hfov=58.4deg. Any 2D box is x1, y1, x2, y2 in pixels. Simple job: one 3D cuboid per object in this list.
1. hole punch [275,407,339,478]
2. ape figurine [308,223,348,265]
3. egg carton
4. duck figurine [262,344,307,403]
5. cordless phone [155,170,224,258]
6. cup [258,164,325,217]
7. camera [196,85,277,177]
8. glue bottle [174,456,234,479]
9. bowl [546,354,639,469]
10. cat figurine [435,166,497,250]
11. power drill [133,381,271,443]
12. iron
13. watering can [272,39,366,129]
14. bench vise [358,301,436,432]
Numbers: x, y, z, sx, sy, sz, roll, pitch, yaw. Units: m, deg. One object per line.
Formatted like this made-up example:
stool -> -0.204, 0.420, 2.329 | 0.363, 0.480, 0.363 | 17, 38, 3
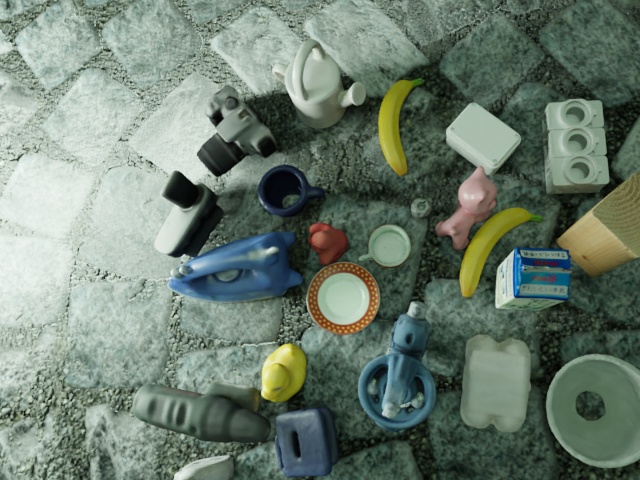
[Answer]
hole punch -> -0.026, 0.337, 0.946 | 0.101, 0.091, 0.108 | -12, 77, 6
ape figurine -> 0.009, 0.004, 1.007 | 0.076, 0.092, 0.078 | 0, 79, 9
egg carton -> 0.286, 0.233, 0.932 | 0.107, 0.069, 0.150 | 5, 79, 10
duck figurine -> -0.067, 0.228, 0.976 | 0.077, 0.086, 0.105 | 25, 83, 13
cordless phone -> -0.256, -0.048, 1.009 | 0.094, 0.185, 0.148 | 25, 83, 13
cup -> -0.044, -0.079, 1.031 | 0.117, 0.095, 0.092 | 2, 79, 9
camera -> -0.174, -0.197, 1.070 | 0.137, 0.101, 0.143 | -41, 76, -1
glue bottle -> -0.197, 0.382, 0.919 | 0.078, 0.173, 0.037 | -10, 77, 7
bowl -> 0.435, 0.266, 0.901 | 0.167, 0.075, 0.167 | -2, 78, 8
cat figurine -> 0.254, -0.055, 0.970 | 0.067, 0.118, 0.128 | 34, 85, 14
power drill -> -0.168, 0.274, 0.919 | 0.229, 0.208, 0.076 | 6, 80, 10
iron -> -0.168, 0.050, 0.999 | 0.258, 0.141, 0.118 | -12, 77, 6
watering can -> -0.003, -0.281, 1.014 | 0.172, 0.194, 0.101 | 1, 79, 9
bench vise -> 0.116, 0.197, 0.887 | 0.121, 0.220, 0.207 | -4, 78, 8
